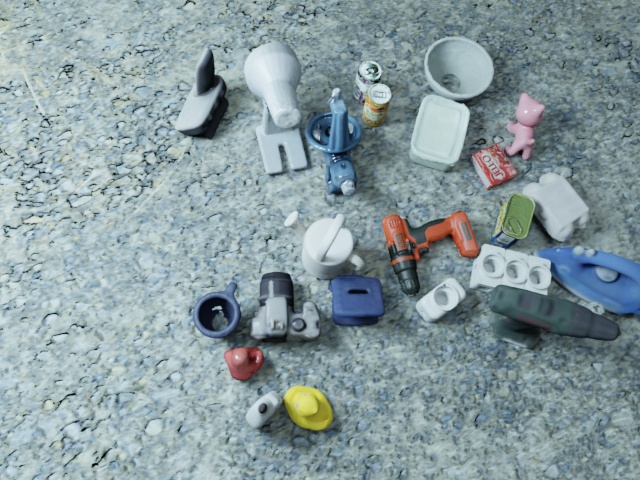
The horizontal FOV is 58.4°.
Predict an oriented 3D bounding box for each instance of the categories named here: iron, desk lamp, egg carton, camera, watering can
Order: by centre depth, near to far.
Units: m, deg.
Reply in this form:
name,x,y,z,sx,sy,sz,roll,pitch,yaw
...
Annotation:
name,x,y,z,sx,sy,sz,roll,pitch,yaw
watering can,0.009,0.006,1.148,0.173,0.194,0.101,10,72,-1
camera,-0.070,0.133,1.150,0.143,0.101,0.137,-1,72,-5
iron,0.597,0.062,1.209,0.258,0.141,0.119,23,72,3
desk lamp,-0.085,-0.278,1.221,0.118,0.213,0.203,-13,74,-8
egg carton,0.528,-0.075,1.285,0.107,0.069,0.150,-32,77,-13

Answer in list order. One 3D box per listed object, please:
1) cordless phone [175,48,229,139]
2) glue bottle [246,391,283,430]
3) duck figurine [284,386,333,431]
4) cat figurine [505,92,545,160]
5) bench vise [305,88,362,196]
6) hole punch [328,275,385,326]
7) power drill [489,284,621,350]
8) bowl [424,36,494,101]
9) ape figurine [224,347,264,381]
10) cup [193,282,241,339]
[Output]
name,x,y,z,sx,sy,sz,roll,pitch,yaw
cordless phone,-0.261,-0.316,1.233,0.094,0.185,0.148,16,72,1
glue bottle,-0.103,0.310,1.052,0.037,0.173,0.078,43,74,9
duck figurine,-0.020,0.322,1.101,0.104,0.086,0.077,36,73,7
cat figurine,0.478,-0.267,1.316,0.067,0.118,0.128,7,72,-2
bench vise,0.050,-0.208,1.207,0.121,0.220,0.207,-30,77,-13
hole punch,0.074,0.119,1.172,0.108,0.091,0.101,-1,72,-5
power drill,0.433,0.158,1.129,0.229,0.208,0.076,19,72,2
bowl,0.323,-0.396,1.367,0.167,0.075,0.167,2,72,-4
ape figurine,-0.151,0.234,1.115,0.078,0.092,0.076,23,72,3
cup,-0.195,0.143,1.139,0.091,0.095,0.118,25,72,3
